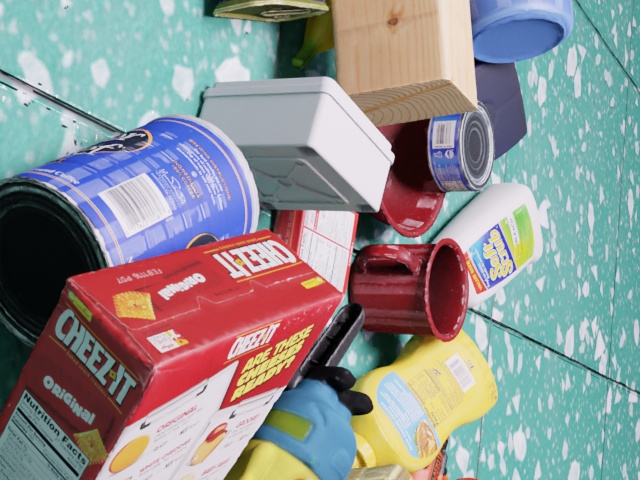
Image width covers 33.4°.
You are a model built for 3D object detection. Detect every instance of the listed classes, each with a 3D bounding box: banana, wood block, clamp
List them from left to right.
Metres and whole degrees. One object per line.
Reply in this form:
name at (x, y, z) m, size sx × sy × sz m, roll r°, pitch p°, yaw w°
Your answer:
clamp at (-0.012, 0.115, 0.847) m, size 0.120 × 0.039 × 0.171 m, roll 9°, pitch 87°, yaw -42°
banana at (0.000, -0.241, 0.874) m, size 0.069 × 0.037 × 0.198 m, roll -19°, pitch 106°, yaw -61°
wood block at (0.063, -0.205, 0.838) m, size 0.090 × 0.091 × 0.206 m, roll 22°, pitch 64°, yaw -65°

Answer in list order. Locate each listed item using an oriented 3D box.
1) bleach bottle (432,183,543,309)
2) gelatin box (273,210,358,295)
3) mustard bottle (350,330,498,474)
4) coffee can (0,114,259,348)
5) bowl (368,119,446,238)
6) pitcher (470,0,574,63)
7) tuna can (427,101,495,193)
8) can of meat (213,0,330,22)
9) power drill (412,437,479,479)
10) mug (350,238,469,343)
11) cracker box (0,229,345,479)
bleach bottle at (0.156, 0.027, 1.113) m, size 0.250 × 0.068 × 0.102 m, roll -38°, pitch 122°, yaw -50°
gelatin box at (-0.006, 0.001, 0.873) m, size 0.089 × 0.030 × 0.073 m, roll 27°, pitch 68°, yaw -56°
mustard bottle at (0.074, 0.154, 0.952) m, size 0.191 × 0.058 × 0.096 m, roll -33°, pitch 92°, yaw -39°
coffee can at (-0.115, -0.007, 0.619) m, size 0.140 × 0.103 × 0.103 m, roll -34°, pitch 119°, yaw -54°
bowl at (0.060, -0.082, 0.957) m, size 0.161 × 0.055 × 0.162 m, roll 1°, pitch 89°, yaw -59°
pitcher at (0.167, -0.294, 1.025) m, size 0.149 × 0.145 × 0.243 m, roll 18°, pitch 61°, yaw -54°
tuna can at (0.131, -0.087, 0.987) m, size 0.086 × 0.034 × 0.086 m, roll -1°, pitch 91°, yaw -59°
can of meat at (-0.039, -0.210, 0.792) m, size 0.101 × 0.058 × 0.084 m, roll -14°, pitch 99°, yaw -60°
power drill at (0.121, 0.235, 1.061) m, size 0.187 × 0.057 × 0.184 m, roll 53°, pitch 47°, yaw -42°
mug at (0.074, 0.039, 0.955) m, size 0.117 × 0.082 × 0.093 m, roll 46°, pitch 52°, yaw -49°
cracker box at (-0.100, 0.103, 0.570) m, size 0.163 × 0.072 × 0.214 m, roll -17°, pitch 143°, yaw -58°
